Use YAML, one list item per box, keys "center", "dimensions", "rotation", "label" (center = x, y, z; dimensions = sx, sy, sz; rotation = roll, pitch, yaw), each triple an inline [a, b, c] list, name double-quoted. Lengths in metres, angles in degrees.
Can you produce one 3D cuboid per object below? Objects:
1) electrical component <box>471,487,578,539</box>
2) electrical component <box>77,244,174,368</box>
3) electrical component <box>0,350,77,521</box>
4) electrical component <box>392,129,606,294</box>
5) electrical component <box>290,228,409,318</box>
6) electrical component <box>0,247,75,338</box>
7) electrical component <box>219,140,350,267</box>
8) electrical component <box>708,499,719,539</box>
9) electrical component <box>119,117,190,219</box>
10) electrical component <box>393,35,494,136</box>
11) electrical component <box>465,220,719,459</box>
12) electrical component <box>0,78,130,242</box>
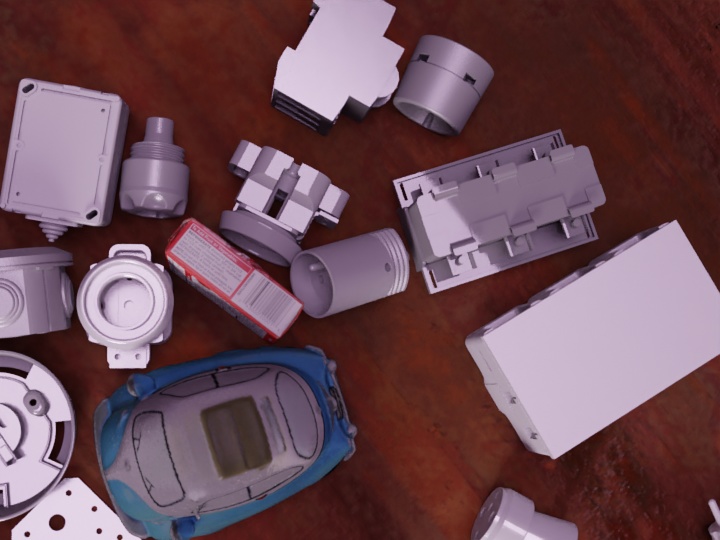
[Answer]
- center: [0.106, 0.171, 0.694]
  dimensions: [0.055, 0.045, 0.045]
  rotation: [29, 81, -4]
  label: "electrical component"
- center: [-0.145, 0.021, 0.669]
  dimensions: [0.058, 0.057, 0.078]
  rotation: [1, 84, -8]
  label: "electrical component"
- center: [-0.219, 0.098, 0.647]
  dimensions: [0.099, 0.064, 0.099]
  rotation: [1, 84, -8]
  label: "electrical component"
- center: [0.093, -0.041, 0.706]
  dimensions: [0.121, 0.063, 0.078]
  rotation: [-18, 87, -9]
  label: "electrical component"
- center: [0.000, 0.000, 0.692]
  dimensions: [0.081, 0.043, 0.043]
  rotation: [-17, 86, -40]
  label: "electrical component"
- center: [-0.213, 0.014, 0.650]
  dimensions: [0.080, 0.080, 0.051]
  rotation: [-6, 90, -8]
  label: "electrical component"
- center: [-0.054, -0.039, 0.688]
  dimensions: [0.078, 0.058, 0.057]
  rotation: [27, 78, -4]
  label: "electrical component"
- center: [0.256, 0.183, 0.712]
  dimensions: [0.083, 0.047, 0.075]
  rotation: [-23, 87, -9]
  label: "electrical component"
- center: [-0.130, -0.066, 0.687]
  dimensions: [0.043, 0.043, 0.062]
  rotation: [5, 82, -7]
  label: "electrical component"
- center: [0.054, -0.121, 0.714]
  dimensions: [0.055, 0.055, 0.047]
  rotation: [28, 85, -4]
  label: "electrical component"
- center: [0.157, 0.045, 0.706]
  dimensions: [0.150, 0.062, 0.089]
  rotation: [-30, 89, -10]
  label: "electrical component"
- center: [-0.184, -0.065, 0.674]
  dimensions: [0.062, 0.061, 0.096]
  rotation: [10, 91, -6]
  label: "electrical component"
